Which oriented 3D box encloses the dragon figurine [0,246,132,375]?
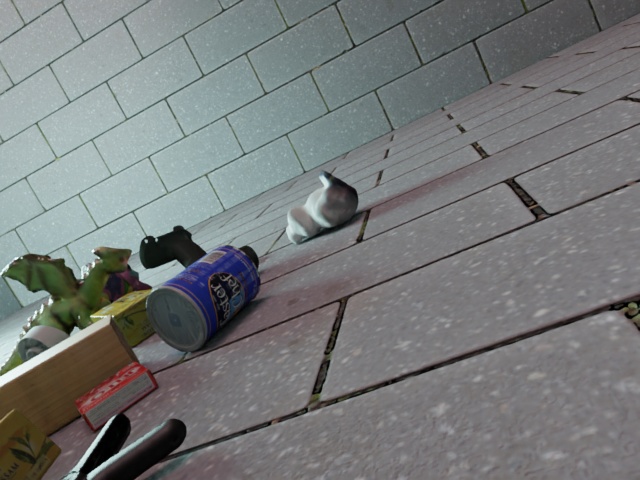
[{"bbox_3d":[-0.592,0.139,1.126,0.411,0.240,0.123,-26,15,-4],"label":"dragon figurine"}]

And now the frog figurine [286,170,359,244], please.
[{"bbox_3d":[0.003,-0.053,1.053,0.159,0.122,0.138,-63,20,3],"label":"frog figurine"}]
